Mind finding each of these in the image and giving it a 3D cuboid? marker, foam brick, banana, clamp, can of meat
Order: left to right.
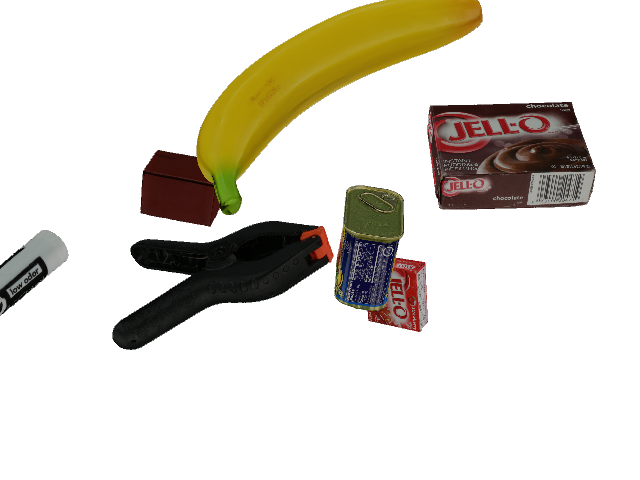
[{"bbox_3d":[-0.162,0.036,0.485,0.020,0.020,0.121,0,34,39],"label":"marker"},{"bbox_3d":[-0.142,-0.055,1.109,0.078,0.051,0.053,11,31,5],"label":"foam brick"},{"bbox_3d":[-0.078,0.029,0.800,0.172,0.039,0.120,-11,41,17],"label":"clamp"},{"bbox_3d":[0.001,-0.083,0.569,0.070,0.197,0.037,38,-26,24],"label":"banana"},{"bbox_3d":[0.045,0.007,1.033,0.057,0.084,0.102,9,29,-1],"label":"can of meat"}]

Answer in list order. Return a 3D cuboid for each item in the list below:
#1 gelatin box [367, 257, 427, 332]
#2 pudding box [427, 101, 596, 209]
[{"bbox_3d":[0.094,0.065,1.333,0.073,0.089,0.030,10,31,28],"label":"gelatin box"},{"bbox_3d":[0.140,-0.065,0.798,0.113,0.039,0.090,0,41,-1],"label":"pudding box"}]
